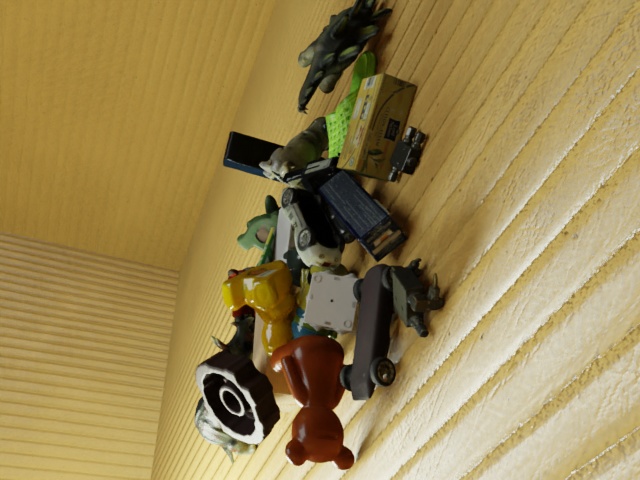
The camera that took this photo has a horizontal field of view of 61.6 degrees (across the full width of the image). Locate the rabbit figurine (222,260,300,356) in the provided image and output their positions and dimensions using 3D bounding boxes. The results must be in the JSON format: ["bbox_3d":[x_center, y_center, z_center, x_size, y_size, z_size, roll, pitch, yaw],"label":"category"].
[{"bbox_3d":[-0.090,0.133,1.013,0.162,0.122,0.173,-29,-75,-63],"label":"rabbit figurine"}]

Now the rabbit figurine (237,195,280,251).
[{"bbox_3d":[-0.138,-0.037,1.413,0.170,0.121,0.159,-99,30,-80],"label":"rabbit figurine"}]

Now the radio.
[{"bbox_3d":[-0.115,-0.186,1.284,0.131,0.229,0.073,-173,98,-76],"label":"radio"}]

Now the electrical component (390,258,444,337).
[{"bbox_3d":[0.125,0.069,0.704,0.102,0.045,0.078,-121,20,-67],"label":"electrical component"}]

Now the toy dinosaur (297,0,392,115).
[{"bbox_3d":[0.037,-0.404,1.120,0.198,0.105,0.471,-28,33,60],"label":"toy dinosaur"}]

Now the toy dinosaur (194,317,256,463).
[{"bbox_3d":[-0.207,0.366,1.179,0.131,0.192,0.404,-109,39,-60],"label":"toy dinosaur"}]

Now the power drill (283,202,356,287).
[{"bbox_3d":[-0.002,-0.003,1.057,0.232,0.086,0.207,-104,29,-53],"label":"power drill"}]

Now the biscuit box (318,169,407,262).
[{"bbox_3d":[0.064,-0.046,0.869,0.063,0.059,0.203,-40,33,5],"label":"biscuit box"}]

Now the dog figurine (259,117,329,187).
[{"bbox_3d":[-0.028,-0.198,1.152,0.190,0.121,0.172,-54,14,-4],"label":"dog figurine"}]

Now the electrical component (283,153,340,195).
[{"bbox_3d":[-0.010,-0.120,1.039,0.119,0.047,0.075,-17,30,20],"label":"electrical component"}]

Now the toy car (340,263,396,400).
[{"bbox_3d":[0.079,0.129,0.768,0.089,0.053,0.202,-30,44,50],"label":"toy car"}]

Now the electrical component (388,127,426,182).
[{"bbox_3d":[0.136,-0.130,0.850,0.063,0.021,0.094,-116,45,-62],"label":"electrical component"}]

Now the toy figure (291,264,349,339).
[{"bbox_3d":[0.000,0.123,0.955,0.089,0.082,0.180,17,88,60],"label":"toy figure"}]

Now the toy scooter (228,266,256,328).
[{"bbox_3d":[-0.165,0.114,1.262,0.135,0.075,0.184,69,-155,-12],"label":"toy scooter"}]

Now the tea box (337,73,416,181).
[{"bbox_3d":[0.096,-0.195,0.938,0.098,0.068,0.169,-145,70,-70],"label":"tea box"}]

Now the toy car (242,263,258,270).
[{"bbox_3d":[-0.178,0.123,1.418,0.162,0.103,0.109,-101,33,-48],"label":"toy car"}]

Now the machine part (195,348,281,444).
[{"bbox_3d":[-0.150,0.285,0.983,0.056,0.179,0.179,-31,-18,-44],"label":"machine part"}]

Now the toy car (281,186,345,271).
[{"bbox_3d":[-0.017,-0.026,0.940,0.056,0.073,0.202,-59,35,30],"label":"toy car"}]

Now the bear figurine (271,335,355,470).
[{"bbox_3d":[-0.010,0.253,0.836,0.132,0.120,0.196,130,144,-58],"label":"bear figurine"}]
